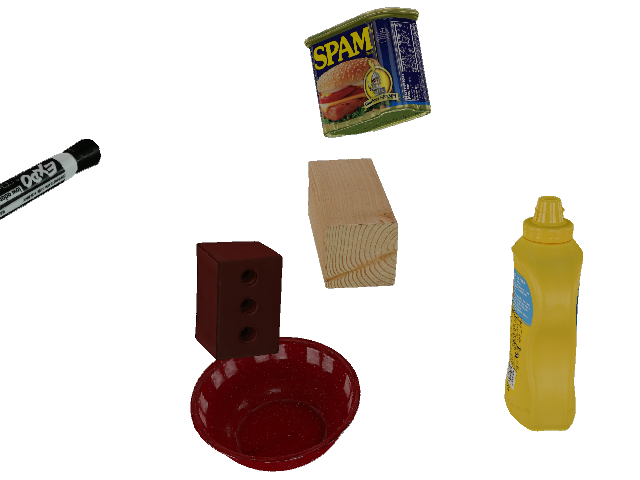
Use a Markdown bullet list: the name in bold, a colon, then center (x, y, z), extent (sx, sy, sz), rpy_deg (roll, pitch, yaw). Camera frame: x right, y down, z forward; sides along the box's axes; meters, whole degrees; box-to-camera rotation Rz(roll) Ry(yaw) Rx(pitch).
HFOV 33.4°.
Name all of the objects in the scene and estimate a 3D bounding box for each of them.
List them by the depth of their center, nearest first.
- **marker**: center (-0.174, -0.036, 0.651), extent (0.020, 0.020, 0.121), rpy_deg (0, 24, 28)
- **foam brick**: center (-0.062, 0.043, 0.805), extent (0.052, 0.078, 0.051), rpy_deg (-4, 14, -24)
- **can of meat**: center (0.039, -0.136, 0.884), extent (0.057, 0.084, 0.102), rpy_deg (-7, -4, -43)
- **mustard bottle**: center (0.189, 0.057, 0.902), extent (0.058, 0.192, 0.096), rpy_deg (-1, 17, 2)
- **bowl**: center (-0.040, 0.166, 1.017), extent (0.162, 0.055, 0.162), rpy_deg (-5, 37, 3)
- **wood block**: center (0.039, -0.027, 1.400), extent (0.090, 0.090, 0.206), rpy_deg (-2, 27, -6)
